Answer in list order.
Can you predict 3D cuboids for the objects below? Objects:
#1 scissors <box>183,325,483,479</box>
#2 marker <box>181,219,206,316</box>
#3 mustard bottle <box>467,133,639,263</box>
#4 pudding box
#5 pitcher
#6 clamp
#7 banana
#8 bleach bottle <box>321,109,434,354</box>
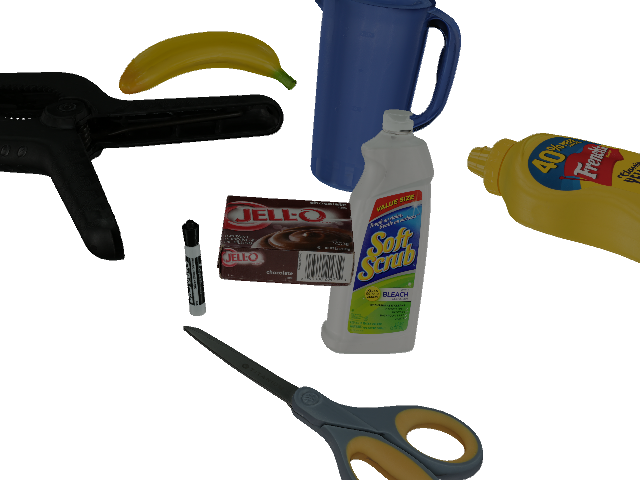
[{"bbox_3d":[0.013,0.095,0.628,0.096,0.016,0.202,-19,45,-34],"label":"scissors"},{"bbox_3d":[-0.142,0.031,1.199,0.020,0.121,0.020,-1,31,0],"label":"marker"},{"bbox_3d":[0.186,-0.033,0.726,0.192,0.058,0.096,20,39,35],"label":"mustard bottle"},{"bbox_3d":[-0.028,-0.001,0.913,0.113,0.039,0.090,5,31,-4],"label":"pudding box"},{"bbox_3d":[0.065,-0.183,1.287,0.144,0.243,0.149,-4,28,-23],"label":"pitcher"},{"bbox_3d":[-0.138,-0.068,0.642,0.210,0.036,0.164,24,42,31],"label":"clamp"},{"bbox_3d":[-0.119,-0.183,1.086,0.197,0.070,0.037,-8,-39,-30],"label":"banana"},{"bbox_3d":[0.061,-0.009,1.101,0.102,0.251,0.068,1,18,-11],"label":"bleach bottle"}]
